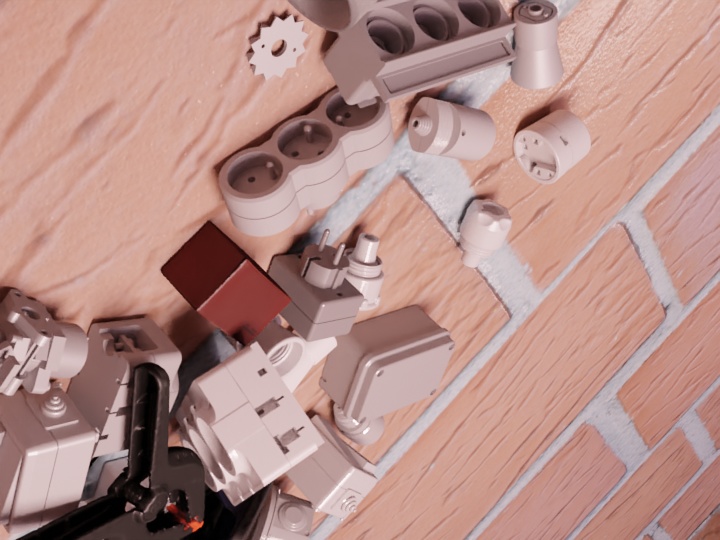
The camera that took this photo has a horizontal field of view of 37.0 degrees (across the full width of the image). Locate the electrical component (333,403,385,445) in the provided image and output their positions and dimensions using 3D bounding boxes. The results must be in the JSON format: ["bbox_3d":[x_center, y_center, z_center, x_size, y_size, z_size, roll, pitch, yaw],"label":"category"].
[{"bbox_3d":[-0.005,0.145,1.052,0.040,0.040,0.078,-47,148,-2],"label":"electrical component"}]

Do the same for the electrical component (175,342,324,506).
[{"bbox_3d":[-0.093,0.124,0.826,0.062,0.089,0.150,-32,173,-22],"label":"electrical component"}]

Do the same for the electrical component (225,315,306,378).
[{"bbox_3d":[-0.077,0.055,0.856,0.045,0.055,0.045,-30,144,-25],"label":"electrical component"}]

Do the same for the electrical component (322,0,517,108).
[{"bbox_3d":[0.039,-0.159,0.747,0.121,0.078,0.063,-24,170,-33],"label":"electrical component"}]

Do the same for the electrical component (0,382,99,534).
[{"bbox_3d":[-0.228,0.126,0.746,0.061,0.062,0.096,-10,131,-43],"label":"electrical component"}]

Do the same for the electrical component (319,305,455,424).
[{"bbox_3d":[0.027,0.089,1.013,0.113,0.057,0.078,-16,136,-40],"label":"electrical component"}]

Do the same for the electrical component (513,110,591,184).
[{"bbox_3d":[0.175,-0.113,0.974,0.047,0.055,0.055,-35,146,-25],"label":"electrical component"}]

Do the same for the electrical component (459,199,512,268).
[{"bbox_3d":[0.112,-0.032,0.998,0.043,0.043,0.062,-13,136,-42],"label":"electrical component"}]

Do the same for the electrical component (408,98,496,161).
[{"bbox_3d":[0.068,-0.112,0.858,0.081,0.043,0.043,1,124,-50],"label":"electrical component"}]

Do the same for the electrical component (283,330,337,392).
[{"bbox_3d":[-0.052,0.070,0.917,0.065,0.044,0.044,-41,148,-19],"label":"electrical component"}]

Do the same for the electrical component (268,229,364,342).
[{"bbox_3d":[-0.032,0.005,0.845,0.047,0.066,0.076,-9,132,-45],"label":"electrical component"}]

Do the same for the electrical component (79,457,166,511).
[{"bbox_3d":[-0.205,0.201,0.870,0.076,0.047,0.083,-7,130,-46],"label":"electrical component"}]

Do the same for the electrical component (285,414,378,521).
[{"bbox_3d":[-0.028,0.189,1.019,0.061,0.096,0.062,-48,148,0],"label":"electrical component"}]

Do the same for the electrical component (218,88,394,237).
[{"bbox_3d":[-0.034,-0.069,0.776,0.138,0.052,0.073,-36,146,-18],"label":"electrical component"}]

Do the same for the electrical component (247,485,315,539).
[{"bbox_3d":[-0.080,0.251,1.035,0.051,0.080,0.080,21,115,-11],"label":"electrical component"}]

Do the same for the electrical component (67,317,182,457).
[{"bbox_3d":[-0.171,0.084,0.781,0.056,0.050,0.089,-5,129,-47],"label":"electrical component"}]

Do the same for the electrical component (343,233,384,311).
[{"bbox_3d":[0.000,0.000,0.900,0.048,0.048,0.062,-9,125,-45],"label":"electrical component"}]

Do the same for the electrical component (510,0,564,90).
[{"bbox_3d":[0.143,-0.185,0.871,0.044,0.044,0.065,-34,141,-20],"label":"electrical component"}]
